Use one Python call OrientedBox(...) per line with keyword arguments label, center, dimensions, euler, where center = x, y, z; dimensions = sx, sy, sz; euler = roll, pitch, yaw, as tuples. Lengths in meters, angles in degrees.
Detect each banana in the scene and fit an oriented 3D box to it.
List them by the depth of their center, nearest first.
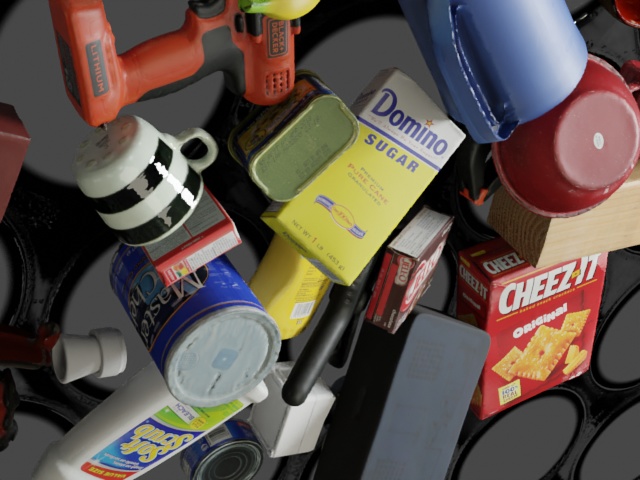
OrientedBox(label="banana", center=(-0.004, -0.234, 0.769), dimensions=(0.069, 0.037, 0.197), euler=(47, 57, -63))

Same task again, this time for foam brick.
OrientedBox(label="foam brick", center=(-0.254, -0.060, 0.785), dimensions=(0.051, 0.053, 0.078), euler=(7, 121, -38))

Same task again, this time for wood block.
OrientedBox(label="wood block", center=(0.294, -0.047, 1.135), dimensions=(0.205, 0.091, 0.090), euler=(-11, 129, -26))

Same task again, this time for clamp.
OrientedBox(label="clamp", center=(0.189, -0.116, 1.048), dimensions=(0.120, 0.039, 0.172), euler=(0, 121, -28))
OrientedBox(label="clamp", center=(0.031, 0.058, 1.057), dimensions=(0.210, 0.036, 0.164), euler=(-66, 169, 7))

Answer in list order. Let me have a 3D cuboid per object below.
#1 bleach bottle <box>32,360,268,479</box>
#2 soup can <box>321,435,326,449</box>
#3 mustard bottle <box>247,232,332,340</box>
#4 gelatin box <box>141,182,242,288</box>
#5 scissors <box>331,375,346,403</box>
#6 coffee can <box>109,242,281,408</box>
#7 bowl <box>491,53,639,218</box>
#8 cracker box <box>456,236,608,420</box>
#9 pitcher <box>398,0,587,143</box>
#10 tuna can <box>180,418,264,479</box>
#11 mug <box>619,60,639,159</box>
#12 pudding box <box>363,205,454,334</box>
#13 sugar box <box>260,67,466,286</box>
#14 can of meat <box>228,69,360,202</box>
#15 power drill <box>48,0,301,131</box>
OrientedBox(label="bleach bottle", center=(-0.178, 0.188, 1.030), dimensions=(0.251, 0.068, 0.102), euler=(-38, 137, 2))
OrientedBox(label="soup can", center=(0.061, 0.247, 1.232), dimensions=(0.102, 0.069, 0.069), euler=(12, 116, -39))
OrientedBox(label="mustard bottle", center=(-0.007, 0.001, 0.992), dimensions=(0.096, 0.058, 0.192), euler=(-4, 127, -55))
OrientedBox(label="gelatin box", center=(-0.117, -0.013, 0.888), dimensions=(0.073, 0.089, 0.030), euler=(-31, 138, -9))
OrientedBox(label="scissors", center=(0.099, 0.166, 1.230), dimensions=(0.201, 0.016, 0.096), euler=(9, 118, -39))
OrientedBox(label="coffee can", center=(-0.109, 0.059, 0.914), dimensions=(0.102, 0.140, 0.103), euler=(-18, 132, -21))
OrientedBox(label="bowl", center=(0.244, -0.096, 1.000), dimensions=(0.162, 0.055, 0.162), euler=(-4, 102, -18))
OrientedBox(label="cracker box", center=(0.239, 0.087, 1.220), dimensions=(0.164, 0.072, 0.214), euler=(-20, 132, -20))
OrientedBox(label="pitcher", center=(0.118, -0.205, 0.857), dimensions=(0.145, 0.149, 0.242), euler=(-39, 133, -1))
OrientedBox(label="tuna can", center=(-0.103, 0.233, 1.135), dimensions=(0.086, 0.034, 0.086), euler=(-18, 133, -21))
OrientedBox(label="mug", center=(0.326, -0.133, 1.088), dimensions=(0.117, 0.093, 0.081), euler=(-2, 120, -42))
OrientedBox(label="pudding box", center=(0.089, 0.027, 1.056), dimensions=(0.113, 0.039, 0.090), euler=(-47, 158, -56))
OrientedBox(label="sugar box", center=(0.040, -0.056, 0.927), dimensions=(0.093, 0.048, 0.176), euler=(42, 78, -18))
OrientedBox(label="can of meat", center=(-0.022, -0.086, 0.886), dimensions=(0.102, 0.084, 0.057), euler=(-43, 115, 4))
OrientedBox(label="power drill", center=(-0.102, -0.169, 0.795), dimensions=(0.187, 0.057, 0.184), euler=(-17, 128, -21))
